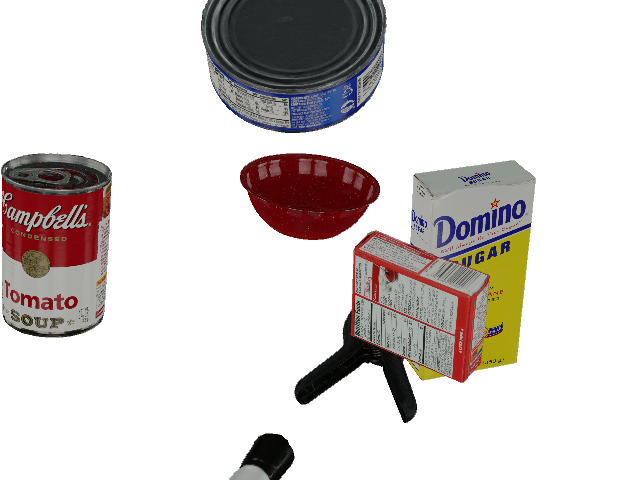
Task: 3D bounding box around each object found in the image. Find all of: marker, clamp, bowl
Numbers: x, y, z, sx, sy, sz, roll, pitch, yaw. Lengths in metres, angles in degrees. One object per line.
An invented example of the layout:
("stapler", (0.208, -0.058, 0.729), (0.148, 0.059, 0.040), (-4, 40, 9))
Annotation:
("marker", (-0.039, 0.111, 0.414), (0.020, 0.020, 0.121), (0, 22, 22))
("clamp", (0.062, 0.112, 1.062), (0.120, 0.039, 0.171), (18, 50, 21))
("bowl", (-0.015, -0.045, 1.227), (0.162, 0.055, 0.162), (6, 27, -3))

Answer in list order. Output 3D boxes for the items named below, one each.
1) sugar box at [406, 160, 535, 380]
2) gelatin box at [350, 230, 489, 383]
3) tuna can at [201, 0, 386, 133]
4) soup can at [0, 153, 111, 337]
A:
("sugar box", (0.122, 0.026, 0.884), (0.093, 0.176, 0.048), (-9, 31, -16))
("gelatin box", (0.063, 0.042, 0.691), (0.089, 0.073, 0.030), (22, 42, 29))
("tuna can", (-0.012, -0.093, 0.504), (0.086, 0.086, 0.034), (0, -32, 2))
("soup can", (-0.171, 0.002, 0.687), (0.068, 0.102, 0.068), (6, 22, -3))
